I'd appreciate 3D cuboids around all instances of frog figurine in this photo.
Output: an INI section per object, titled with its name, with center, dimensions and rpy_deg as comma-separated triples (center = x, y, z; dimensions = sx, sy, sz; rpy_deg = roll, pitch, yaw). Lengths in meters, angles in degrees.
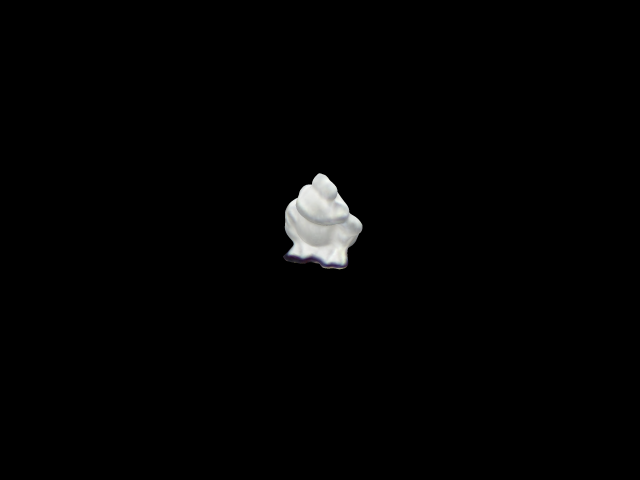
[frog figurine]
center = 0.003, -0.043, 0.850
dimensions = 0.138, 0.156, 0.124
rpy_deg = 22, 35, 35
